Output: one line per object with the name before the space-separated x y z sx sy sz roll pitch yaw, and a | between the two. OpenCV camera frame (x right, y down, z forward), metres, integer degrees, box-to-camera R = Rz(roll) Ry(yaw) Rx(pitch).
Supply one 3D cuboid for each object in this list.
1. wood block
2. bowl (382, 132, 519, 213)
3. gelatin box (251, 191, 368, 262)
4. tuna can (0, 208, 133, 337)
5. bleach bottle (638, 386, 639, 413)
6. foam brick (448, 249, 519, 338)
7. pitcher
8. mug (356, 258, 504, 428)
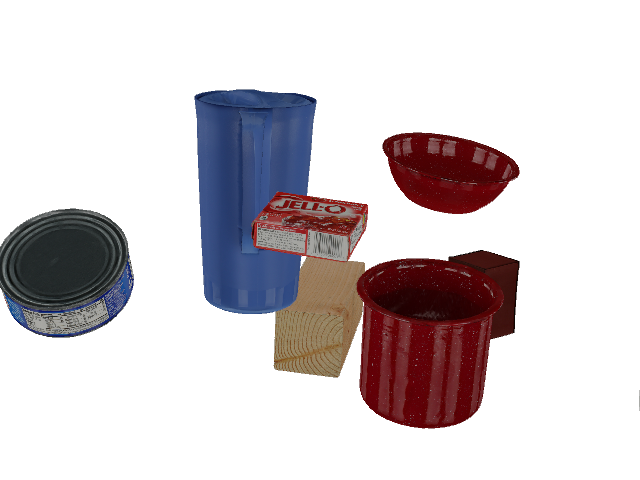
wood block | 0.002 0.101 1.479 0.091 0.090 0.206 6 20 8
bowl | 0.147 -0.074 1.247 0.162 0.055 0.162 8 24 -4
gelatin box | -0.009 -0.014 0.952 0.089 0.030 0.073 9 25 13
tuna can | -0.166 0.021 0.697 0.086 0.086 0.034 0 -42 1
bleach bottle | 0.289 0.062 0.760 0.103 0.068 0.250 10 22 19
foam brick | 0.162 0.055 1.071 0.051 0.078 0.053 -12 20 -37
pitcher | -0.075 -0.043 1.186 0.145 0.243 0.148 15 20 39
mug | 0.070 0.062 0.701 0.093 0.081 0.117 6 24 9
